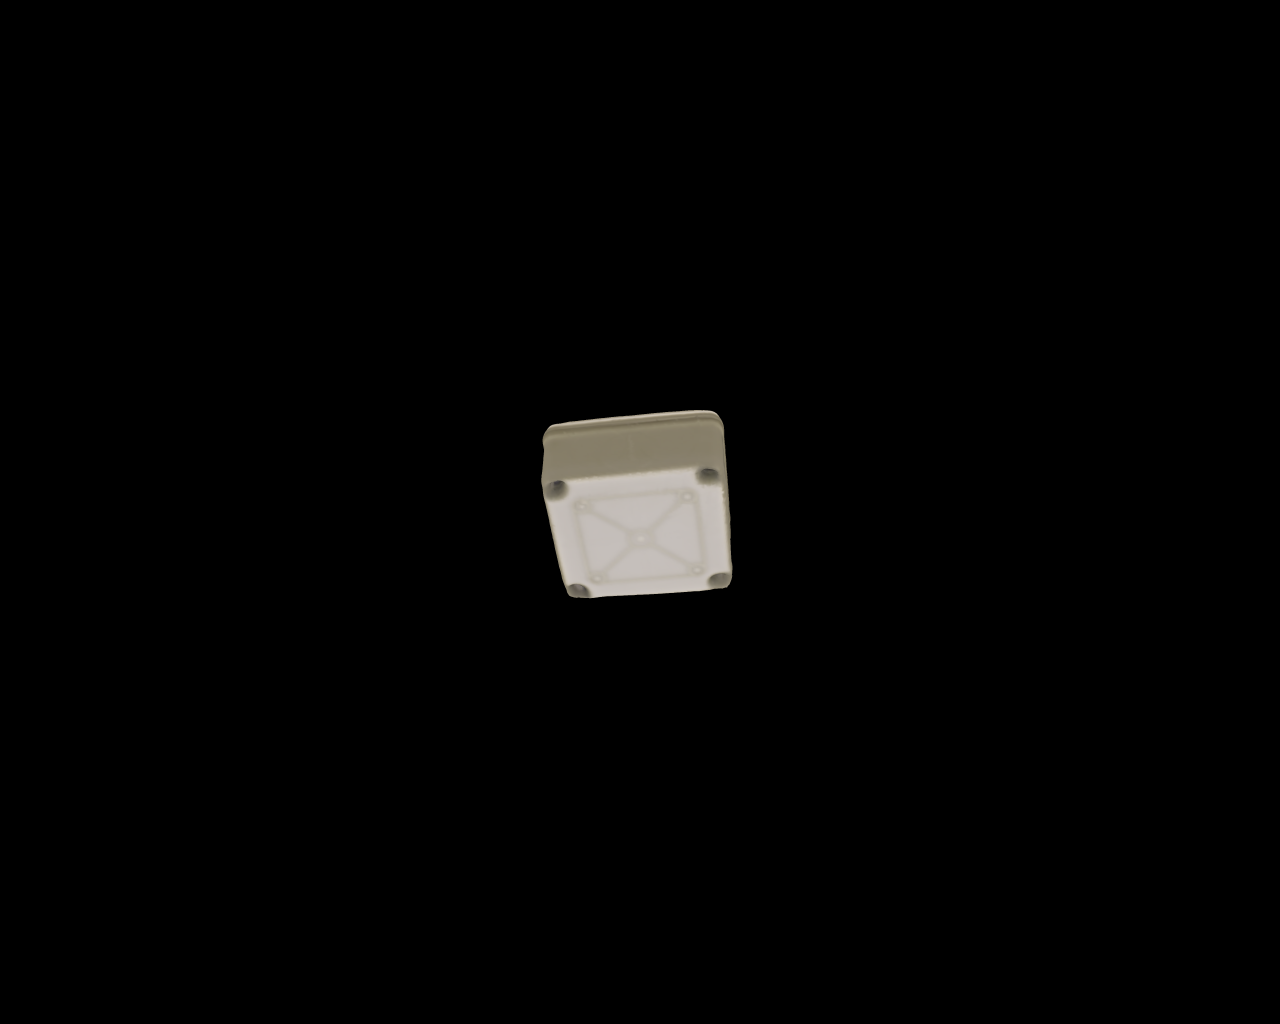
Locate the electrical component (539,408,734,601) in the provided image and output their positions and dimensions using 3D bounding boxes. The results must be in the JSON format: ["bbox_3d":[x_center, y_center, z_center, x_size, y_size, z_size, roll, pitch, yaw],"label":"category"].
[{"bbox_3d":[0.001,-0.003,0.650,0.109,0.108,0.056,-4,44,4],"label":"electrical component"}]
